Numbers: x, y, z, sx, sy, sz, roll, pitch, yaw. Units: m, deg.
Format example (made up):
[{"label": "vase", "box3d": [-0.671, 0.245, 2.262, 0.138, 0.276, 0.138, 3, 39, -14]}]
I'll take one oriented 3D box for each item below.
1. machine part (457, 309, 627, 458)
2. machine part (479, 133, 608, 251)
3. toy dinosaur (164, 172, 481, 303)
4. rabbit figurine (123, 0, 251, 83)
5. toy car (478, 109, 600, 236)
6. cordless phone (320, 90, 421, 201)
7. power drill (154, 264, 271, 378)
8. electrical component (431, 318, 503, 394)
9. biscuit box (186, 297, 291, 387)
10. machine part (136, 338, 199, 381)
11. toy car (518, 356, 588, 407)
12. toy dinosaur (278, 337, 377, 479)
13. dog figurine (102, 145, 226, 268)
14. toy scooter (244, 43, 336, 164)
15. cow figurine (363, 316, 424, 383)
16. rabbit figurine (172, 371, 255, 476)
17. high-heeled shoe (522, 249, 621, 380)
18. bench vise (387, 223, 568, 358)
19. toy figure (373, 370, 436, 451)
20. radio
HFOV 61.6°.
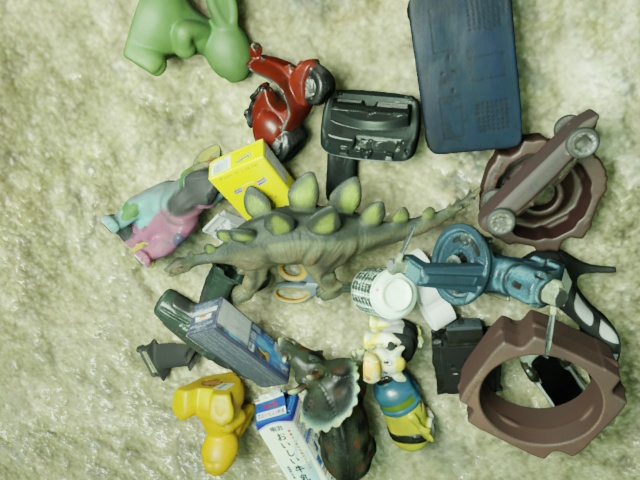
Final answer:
[{"label": "machine part", "box3d": [0.332, 0.220, 0.822, 0.201, 0.087, 0.201, 26, 122, 4]}, {"label": "machine part", "box3d": [0.321, -0.070, 0.790, 0.179, 0.056, 0.179, 4, 114, 10]}, {"label": "toy dinosaur", "box3d": [-0.002, -0.002, 0.804, 0.472, 0.105, 0.198, -9, 141, -3]}, {"label": "rabbit figurine", "box3d": [-0.171, -0.299, 0.771, 0.170, 0.121, 0.159, 21, 109, -19]}, {"label": "toy car", "box3d": [0.290, -0.084, 0.711, 0.053, 0.089, 0.202, 40, 115, -4]}, {"label": "cordless phone", "box3d": [0.072, -0.127, 0.810, 0.147, 0.089, 0.184, 7, 125, 7]}, {"label": "power drill", "box3d": [-0.166, 0.128, 0.958, 0.232, 0.086, 0.207, 32, 121, -4]}, {"label": "electrical component", "box3d": [0.248, 0.196, 0.915, 0.115, 0.058, 0.134, -8, 112, 11]}, {"label": "biscuit box", "box3d": [-0.125, 0.173, 0.879, 0.063, 0.059, 0.202, -19, 133, 25]}, {"label": "machine part", "box3d": [-0.290, 0.227, 1.031, 0.139, 0.039, 0.084, -16, 101, 32]}, {"label": "toy car", "box3d": [0.407, 0.243, 0.908, 0.073, 0.056, 0.201, -34, 104, 15]}, {"label": "toy dinosaur", "box3d": [0.039, 0.336, 0.940, 0.131, 0.192, 0.404, -8, 110, 16]}, {"label": "dog figurine", "box3d": [-0.230, -0.057, 0.877, 0.219, 0.191, 0.108, -39, 99, -13]}, {"label": "toy scooter", "box3d": [-0.064, -0.206, 0.781, 0.135, 0.075, 0.183, 41, 137, 5]}, {"label": "cow figurine", "box3d": [0.118, 0.181, 0.872, 0.098, 0.167, 0.068, 2, 108, 11]}, {"label": "rabbit figurine", "box3d": [-0.192, 0.343, 1.004, 0.122, 0.162, 0.173, -5, 90, 11]}, {"label": "high-heeled shoe", "box3d": [0.388, 0.129, 0.852, 0.145, 0.086, 0.248, -2, 109, 16]}, {"label": "bench vise", "box3d": [0.210, 0.048, 0.748, 0.240, 0.224, 0.128, 4, 114, -26]}, {"label": "toy figure", "box3d": [0.145, 0.297, 0.965, 0.089, 0.082, 0.180, -20, 113, 29]}, {"label": "radio", "box3d": [0.198, -0.236, 0.735, 0.131, 0.073, 0.229, -8, 109, 14]}]
